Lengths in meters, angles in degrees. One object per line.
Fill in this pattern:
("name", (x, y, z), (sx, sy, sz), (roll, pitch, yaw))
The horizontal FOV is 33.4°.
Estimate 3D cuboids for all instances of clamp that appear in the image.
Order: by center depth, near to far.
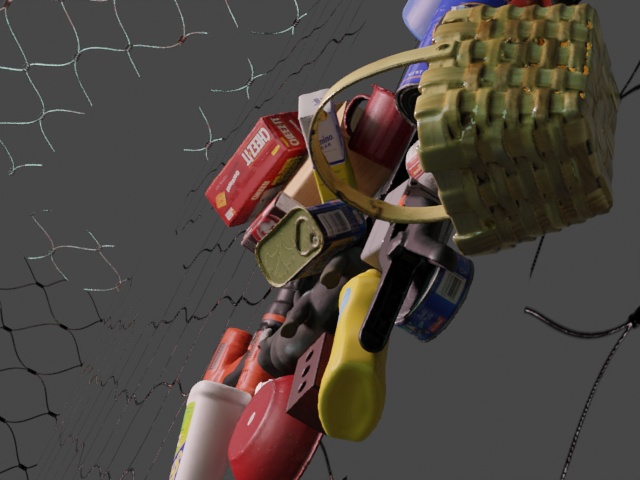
("clamp", (0.073, 0.021, 0.931), (0.120, 0.039, 0.171), (-47, 14, 21))
("clamp", (0.079, -0.030, 1.184), (0.210, 0.036, 0.164), (-57, 14, 21))

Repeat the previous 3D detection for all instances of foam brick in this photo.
("foam brick", (0.007, 0.140, 1.041), (0.053, 0.051, 0.078), (-50, 16, 34))

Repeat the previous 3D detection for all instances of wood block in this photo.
("wood block", (0.012, -0.068, 1.408), (0.206, 0.090, 0.090), (-50, 16, 34))

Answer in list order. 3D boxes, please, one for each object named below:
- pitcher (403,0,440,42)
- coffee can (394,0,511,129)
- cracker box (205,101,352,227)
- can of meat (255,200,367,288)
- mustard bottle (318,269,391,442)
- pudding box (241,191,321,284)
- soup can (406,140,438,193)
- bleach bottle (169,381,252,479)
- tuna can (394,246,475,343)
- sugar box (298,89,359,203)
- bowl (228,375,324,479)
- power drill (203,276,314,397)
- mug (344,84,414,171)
("pitcher", (0.205, -0.327, 1.217), (0.243, 0.149, 0.145), (-56, 28, 29))
("coffee can", (0.151, -0.186, 1.116), (0.140, 0.102, 0.103), (-64, 13, -20))
("cracker box", (-0.041, -0.112, 1.524), (0.213, 0.072, 0.164), (-18, -26, -51))
("can of meat", (-0.008, 0.001, 1.172), (0.083, 0.057, 0.102), (-15, -22, -47))
("mustard bottle", (0.040, 0.090, 0.995), (0.191, 0.058, 0.096), (-76, -7, -54))
("pudding box", (-0.031, 0.002, 1.358), (0.090, 0.113, 0.039), (-47, 14, 43))
("soup can", (0.136, -0.090, 1.035), (0.102, 0.068, 0.068), (-43, 20, 52))
("bleach bottle", (-0.147, 0.292, 1.210), (0.103, 0.068, 0.250), (135, 152, -67))
("tuna can", (0.098, 0.046, 0.947), (0.086, 0.033, 0.086), (-55, 13, 19))
("sugar box", (0.017, -0.083, 1.276), (0.048, 0.176, 0.093), (-12, 24, 5))
("bowl", (-0.049, 0.200, 1.113), (0.162, 0.055, 0.162), (-55, 13, 19))
("power drill", (-0.080, 0.135, 1.370), (0.188, 0.057, 0.184), (-35, 28, 62))
("mug", (0.076, -0.134, 1.277), (0.093, 0.117, 0.081), (16, -78, -60))
